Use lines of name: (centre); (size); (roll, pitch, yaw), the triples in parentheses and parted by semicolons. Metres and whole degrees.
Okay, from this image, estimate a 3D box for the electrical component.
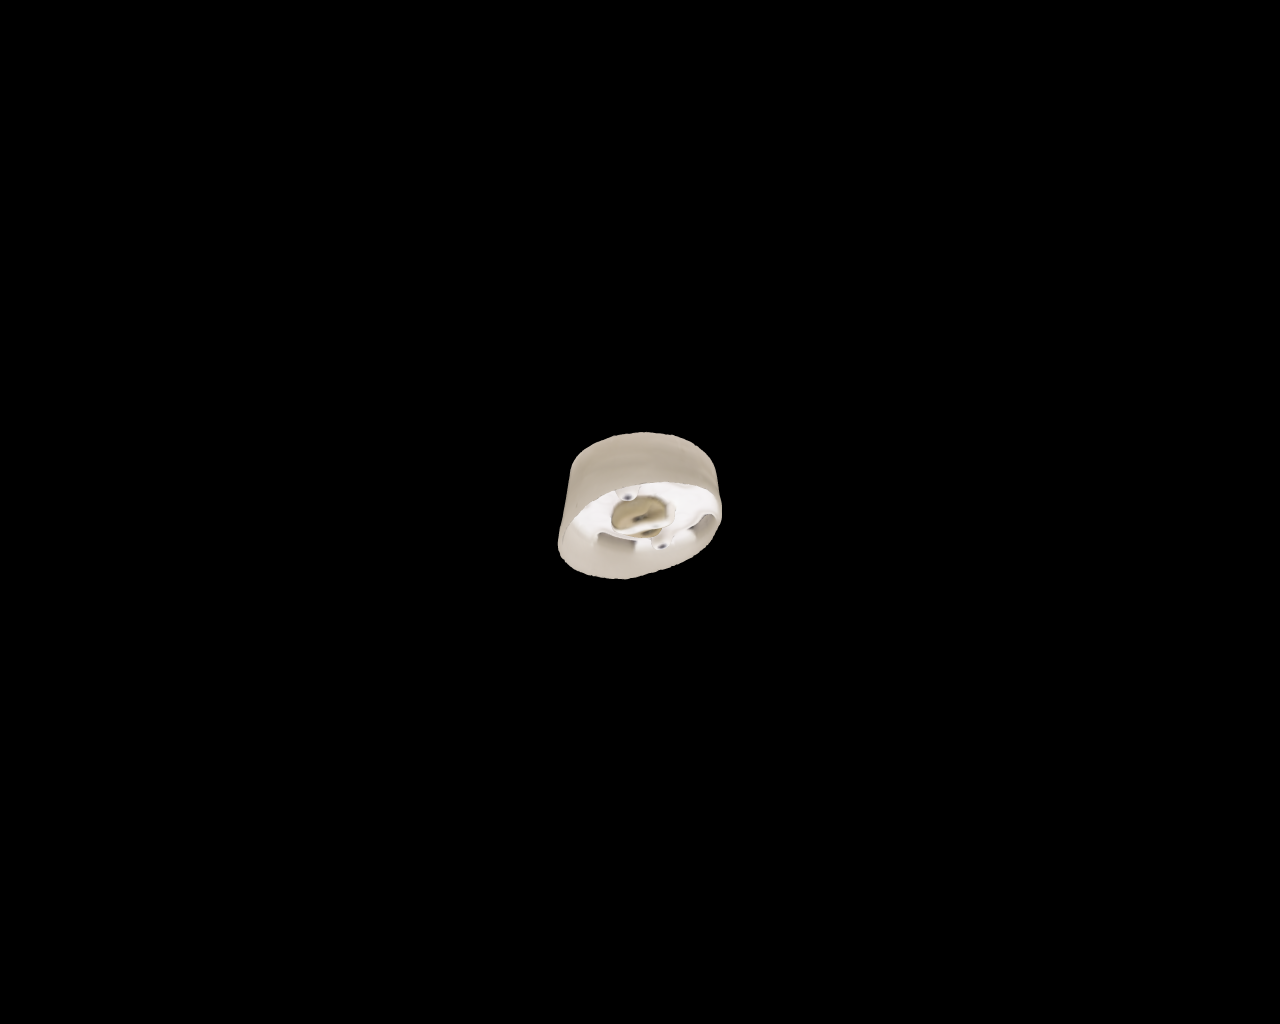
electrical component: (0.001, -0.003, 0.650); (0.099, 0.064, 0.099); (0, -32, 0)
